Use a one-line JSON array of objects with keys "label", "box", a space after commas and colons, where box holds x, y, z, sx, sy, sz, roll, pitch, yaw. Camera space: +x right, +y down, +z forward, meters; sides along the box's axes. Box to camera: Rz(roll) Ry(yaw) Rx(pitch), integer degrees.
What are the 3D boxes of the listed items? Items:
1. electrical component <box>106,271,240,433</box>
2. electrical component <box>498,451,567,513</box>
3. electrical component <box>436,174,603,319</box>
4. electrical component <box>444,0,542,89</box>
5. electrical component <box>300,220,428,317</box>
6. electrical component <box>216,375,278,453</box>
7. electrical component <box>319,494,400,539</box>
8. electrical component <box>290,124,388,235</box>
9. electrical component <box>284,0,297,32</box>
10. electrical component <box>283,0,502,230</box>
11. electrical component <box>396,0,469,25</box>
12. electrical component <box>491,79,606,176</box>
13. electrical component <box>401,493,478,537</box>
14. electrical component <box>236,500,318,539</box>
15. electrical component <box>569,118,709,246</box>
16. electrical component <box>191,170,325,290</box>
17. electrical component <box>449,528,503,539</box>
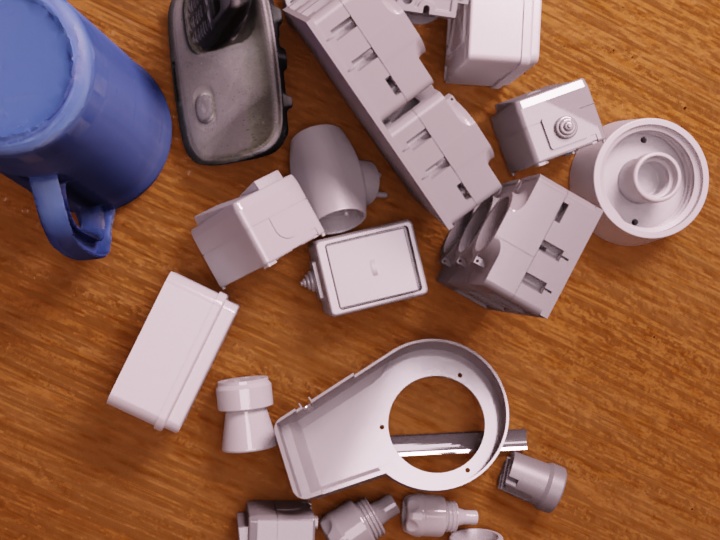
[{"label": "electrical component", "box": [-0.142, 0.063, 0.831, 0.057, 0.078, 0.113, 26, 86, -4]}, {"label": "electrical component", "box": [0.142, 0.174, 0.889, 0.046, 0.040, 0.040, 22, 87, -2]}, {"label": "electrical component", "box": [0.114, -0.019, 0.830, 0.062, 0.150, 0.089, 29, 86, -8]}, {"label": "electrical component", "box": [0.104, -0.207, 0.851, 0.056, 0.109, 0.108, 3, 89, -5]}, {"label": "electrical component", "box": [0.000, 0.000, 0.859, 0.096, 0.061, 0.061, -13, 92, -8]}, {"label": "electrical component", "box": [-0.090, 0.114, 0.854, 0.045, 0.045, 0.055, -6, 90, -8]}, {"label": "electrical component", "box": [0.002, 0.204, 0.868, 0.062, 0.043, 0.043, -30, 94, -8]}, {"label": "electrical component", "box": [-0.011, -0.071, 0.862, 0.079, 0.043, 0.077, 2, 62, -38]}, {"label": "electrical component", "box": [-0.035, -0.216, 0.862, 0.055, 0.047, 0.055, 0, 90, -8]}, {"label": "electrical component", "box": [0.027, -0.132, 0.812, 0.060, 0.105, 0.186, -37, 112, 0]}, {"label": "electrical component", "box": [0.047, -0.208, 0.800, 0.066, 0.055, 0.048, 6, 99, -8]}, {"label": "electrical component", "box": [0.150, -0.118, 0.862, 0.062, 0.096, 0.061, -20, 92, -7]}, {"label": "electrical component", "box": [0.066, 0.201, 0.881, 0.061, 0.035, 0.035, 5, 89, -10]}, {"label": "electrical component", "box": [-0.068, 0.234, 0.848, 0.061, 0.062, 0.096, 2, 89, -8]}, {"label": "electrical component", "box": [0.235, -0.074, 0.892, 0.108, 0.060, 0.108, 0, 90, -8]}, {"label": "electrical component", "box": [-0.085, -0.031, 0.835, 0.062, 0.096, 0.061, -31, 95, -36]}, {"label": "electrical component", "box": [0.095, 0.250, 0.882, 0.044, 0.044, 0.065, -1, 95, -8]}]
